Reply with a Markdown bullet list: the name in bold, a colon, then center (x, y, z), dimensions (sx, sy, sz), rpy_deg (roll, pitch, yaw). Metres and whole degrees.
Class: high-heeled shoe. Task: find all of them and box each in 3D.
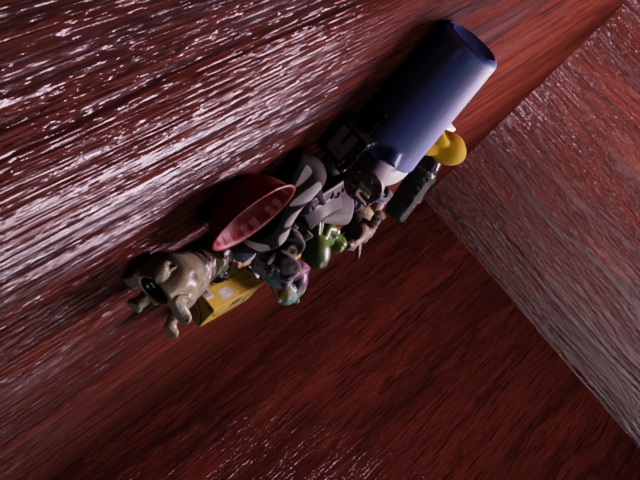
- **high-heeled shoe**: center (-0.096, -0.058, 0.931), dimensions (0.249, 0.086, 0.145), rpy_deg (-27, 146, 7)

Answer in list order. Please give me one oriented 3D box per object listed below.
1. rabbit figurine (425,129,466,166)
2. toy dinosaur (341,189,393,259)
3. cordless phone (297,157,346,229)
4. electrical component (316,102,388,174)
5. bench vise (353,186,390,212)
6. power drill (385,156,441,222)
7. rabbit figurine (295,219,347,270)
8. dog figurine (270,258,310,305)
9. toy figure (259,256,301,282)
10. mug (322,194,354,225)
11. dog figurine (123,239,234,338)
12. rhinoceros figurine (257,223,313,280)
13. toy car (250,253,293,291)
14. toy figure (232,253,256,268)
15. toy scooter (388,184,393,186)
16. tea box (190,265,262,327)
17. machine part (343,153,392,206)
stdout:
- **rabbit figurine**: center (0.234, -0.225, 1.097), dimensions (0.122, 0.173, 0.162), rpy_deg (-39, 178, 27)
- **toy dinosaur**: center (0.120, -0.071, 1.564), dimensions (0.198, 0.105, 0.471), rpy_deg (-61, 180, 31)
- **cordless phone**: center (0.008, -0.123, 1.037), dimensions (0.146, 0.089, 0.184), rpy_deg (-34, 160, -37)
- **electrical component**: center (0.059, -0.176, 0.899), dimensions (0.119, 0.075, 0.048), rpy_deg (-40, 174, 36)
- **bench vise**: center (0.141, -0.155, 1.292), dimensions (0.240, 0.129, 0.223), rpy_deg (-38, 177, 27)
- **power drill**: center (0.256, -0.153, 1.368), dimensions (0.232, 0.086, 0.207), rpy_deg (-57, 179, 11)
- **rabbit figurine**: center (-0.003, -0.004, 1.272), dimensions (0.121, 0.158, 0.170), rpy_deg (-12, -155, 5)
- **dog figurine**: center (-0.043, 0.062, 1.494), dimensions (0.219, 0.191, 0.108), rpy_deg (-25, 170, 14)
- **toy figure**: center (-0.094, 0.032, 1.398), dimensions (0.180, 0.082, 0.089), rpy_deg (-35, 171, -13)
- **mug**: center (0.005, -0.082, 1.181), dimensions (0.107, 0.110, 0.080), rpy_deg (2, 119, -27)
- **dog figurine**: center (-0.208, 0.040, 0.876), dimensions (0.190, 0.121, 0.172), rpy_deg (-52, -175, -37)
- **rhinoceros figurine**: center (-0.078, 0.008, 1.045), dimensions (0.112, 0.073, 0.190), rpy_deg (-48, -154, 2)
- **toy car**: center (-0.107, 0.031, 1.189), dimensions (0.103, 0.161, 0.109), rpy_deg (2, -179, -11)
- **toy figure**: center (-0.163, 0.026, 1.102), dimensions (0.064, 0.058, 0.154), rpy_deg (-20, 169, -16)
- **toy scooter**: center (0.222, -0.223, 1.450), dimensions (0.135, 0.075, 0.183), rpy_deg (-34, 167, -43)
- **tea box**: center (-0.215, 0.102, 1.143), dimensions (0.068, 0.098, 0.169), rpy_deg (-44, 169, 31)
- **machine part**: center (0.101, -0.148, 1.030), dimensions (0.079, 0.079, 0.243), rpy_deg (-46, -168, 43)
